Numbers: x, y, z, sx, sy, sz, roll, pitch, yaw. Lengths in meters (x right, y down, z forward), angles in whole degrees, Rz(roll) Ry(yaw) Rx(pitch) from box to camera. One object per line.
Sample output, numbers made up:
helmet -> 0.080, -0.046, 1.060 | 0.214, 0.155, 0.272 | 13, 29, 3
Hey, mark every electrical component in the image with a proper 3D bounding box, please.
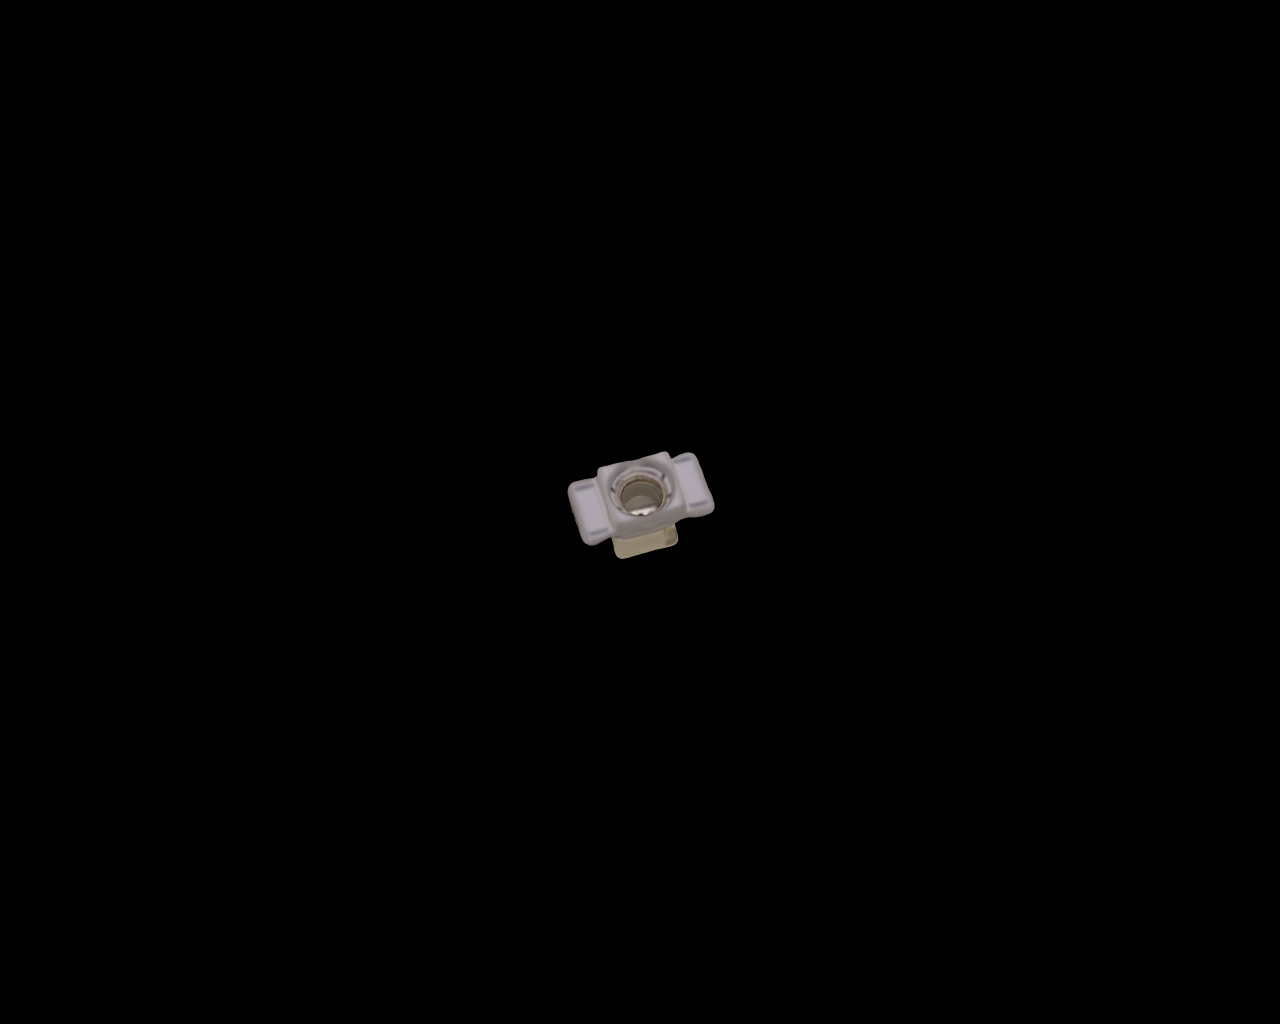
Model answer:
electrical component -> 0.001, -0.003, 0.650 | 0.081, 0.042, 0.063 | -14, -26, -7
